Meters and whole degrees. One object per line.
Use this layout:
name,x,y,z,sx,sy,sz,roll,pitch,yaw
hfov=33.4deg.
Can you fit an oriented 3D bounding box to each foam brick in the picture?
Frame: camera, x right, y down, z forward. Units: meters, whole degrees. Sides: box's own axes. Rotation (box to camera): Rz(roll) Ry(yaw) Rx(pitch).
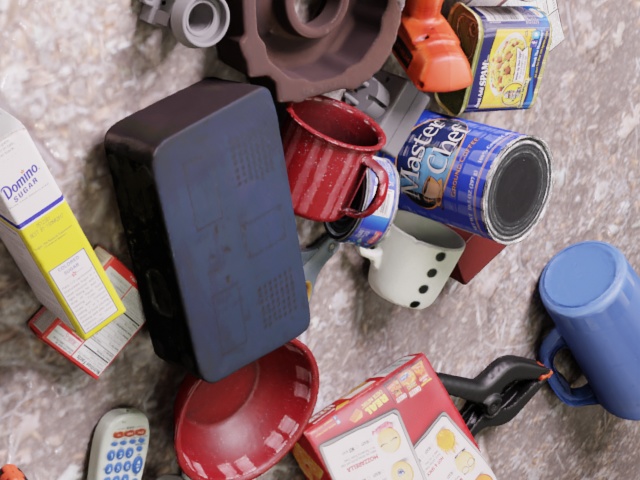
foam brick,0.154,-0.001,1.123,0.078,0.053,0.051,-41,133,-17

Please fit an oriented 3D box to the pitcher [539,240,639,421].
pitcher,0.351,0.115,1.311,0.242,0.145,0.149,49,65,-40

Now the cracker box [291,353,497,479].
cracker box,0.086,0.250,1.108,0.164,0.072,0.214,-30,91,-26

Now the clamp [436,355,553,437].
clamp,0.190,0.184,1.259,0.209,0.036,0.164,-27,129,-24

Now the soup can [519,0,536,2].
soup can,0.155,-0.256,0.957,0.068,0.102,0.068,-20,122,-35

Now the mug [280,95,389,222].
mug,0.009,-0.063,0.921,0.093,0.117,0.082,-23,143,-55

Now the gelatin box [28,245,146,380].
gelatin box,-0.185,0.060,0.881,0.089,0.030,0.073,-50,135,-9

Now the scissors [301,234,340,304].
scissors,-0.007,0.001,1.013,0.096,0.016,0.201,42,79,-42

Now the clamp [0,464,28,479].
clamp,-0.261,0.275,0.919,0.120,0.039,0.171,6,107,-43

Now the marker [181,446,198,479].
marker,-0.129,0.251,1.035,0.020,0.020,0.121,-8,116,-38

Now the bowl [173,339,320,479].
bowl,-0.079,0.149,0.997,0.161,0.055,0.162,-20,125,-32

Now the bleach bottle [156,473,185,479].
bleach bottle,-0.135,0.337,1.025,0.102,0.068,0.251,3,114,-1

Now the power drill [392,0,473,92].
power drill,0.105,-0.221,0.887,0.057,0.184,0.188,-6,130,-12

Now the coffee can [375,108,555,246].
coffee can,0.133,-0.063,1.004,0.102,0.141,0.103,-18,117,-38

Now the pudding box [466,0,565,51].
pudding box,0.187,-0.210,1.054,0.113,0.039,0.090,-40,131,-20

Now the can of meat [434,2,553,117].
can of meat,0.161,-0.168,0.991,0.083,0.057,0.102,-6,125,-22

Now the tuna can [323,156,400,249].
tuna can,0.036,-0.037,0.978,0.033,0.086,0.086,12,104,-27

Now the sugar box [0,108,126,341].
sugar box,-0.210,-0.017,0.775,0.048,0.093,0.176,-36,131,-23
